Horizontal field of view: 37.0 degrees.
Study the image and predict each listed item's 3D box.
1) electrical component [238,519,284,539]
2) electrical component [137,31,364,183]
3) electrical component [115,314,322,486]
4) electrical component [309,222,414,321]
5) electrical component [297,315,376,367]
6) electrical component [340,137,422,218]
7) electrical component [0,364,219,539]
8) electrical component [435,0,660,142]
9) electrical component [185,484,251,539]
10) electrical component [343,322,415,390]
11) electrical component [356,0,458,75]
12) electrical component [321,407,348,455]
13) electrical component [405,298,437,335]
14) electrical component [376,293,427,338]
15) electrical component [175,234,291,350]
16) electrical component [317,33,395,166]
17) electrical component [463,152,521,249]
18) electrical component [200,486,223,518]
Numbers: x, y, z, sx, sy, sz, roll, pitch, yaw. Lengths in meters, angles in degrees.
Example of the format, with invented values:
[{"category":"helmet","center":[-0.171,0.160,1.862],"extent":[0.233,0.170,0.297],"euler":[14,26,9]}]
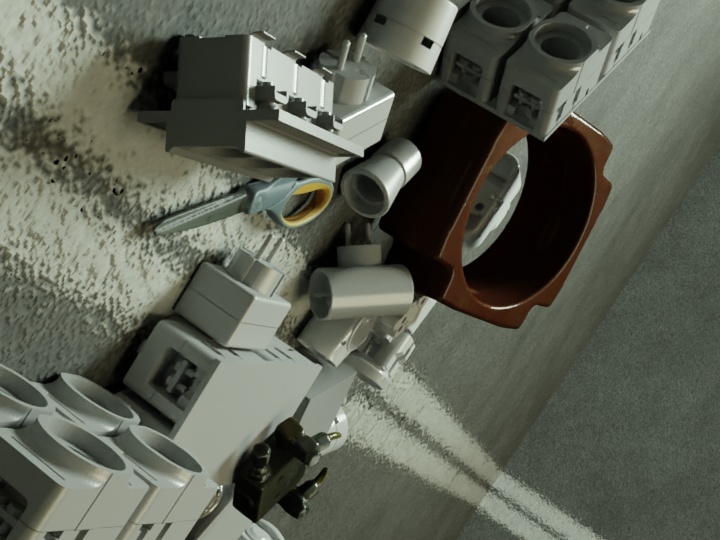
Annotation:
[{"category":"electrical component","center":[-0.113,0.282,1.037],"extent":[0.080,0.080,0.051],"euler":[-60,157,9]},{"category":"electrical component","center":[-0.055,-0.086,0.588],"extent":[0.121,0.079,0.063],"euler":[8,84,-70]},{"category":"electrical component","center":[-0.109,0.095,0.766],"extent":[0.105,0.060,0.186],"euler":[-58,162,4]},{"category":"electrical component","center":[0.000,0.000,0.891],"extent":[0.077,0.043,0.079],"euler":[-3,90,-29]},{"category":"electrical component","center":[-0.012,0.047,0.957],"extent":[0.077,0.044,0.079],"euler":[-54,162,-10]},{"category":"electrical component","center":[0.020,-0.076,0.843],"extent":[0.065,0.044,0.044],"euler":[-47,160,-41]},{"category":"electrical component","center":[-0.160,0.105,0.580],"extent":[0.060,0.105,0.186],"euler":[-56,162,-1]},{"category":"electrical component","center":[0.161,-0.201,0.890],"extent":[0.186,0.105,0.060],"euler":[-44,158,-33]},{"category":"electrical component","center":[-0.137,0.212,0.908],"extent":[0.099,0.048,0.099],"euler":[-47,160,-26]},{"category":"electrical component","center":[0.016,0.082,1.067],"extent":[0.057,0.058,0.078],"euler":[-56,162,-12]},{"category":"electrical component","center":[0.032,-0.162,0.710],"extent":[0.047,0.055,0.055],"euler":[-63,161,8]},{"category":"electrical component","center":[-0.047,0.154,1.034],"extent":[0.047,0.055,0.055],"euler":[-17,137,-57]},{"category":"electrical component","center":[0.055,0.016,1.077],"extent":[0.077,0.044,0.079],"euler":[-53,161,-12]},{"category":"electrical component","center":[0.026,0.027,1.002],"extent":[0.066,0.055,0.048],"euler":[-30,148,-54]},{"category":"electrical component","center":[-0.076,0.009,0.730],"extent":[0.076,0.047,0.066],"euler":[-58,162,4]},{"category":"electrical component","center":[-0.013,-0.114,0.684],"extent":[0.066,0.047,0.076],"euler":[-36,152,-48]},{"category":"electrical component","center":[0.117,-0.072,1.072],"extent":[0.095,0.054,0.059],"euler":[-54,162,-8]},{"category":"electrical component","center":[-0.136,0.163,0.840],"extent":[0.048,0.048,0.062],"euler":[-49,153,-23]}]
